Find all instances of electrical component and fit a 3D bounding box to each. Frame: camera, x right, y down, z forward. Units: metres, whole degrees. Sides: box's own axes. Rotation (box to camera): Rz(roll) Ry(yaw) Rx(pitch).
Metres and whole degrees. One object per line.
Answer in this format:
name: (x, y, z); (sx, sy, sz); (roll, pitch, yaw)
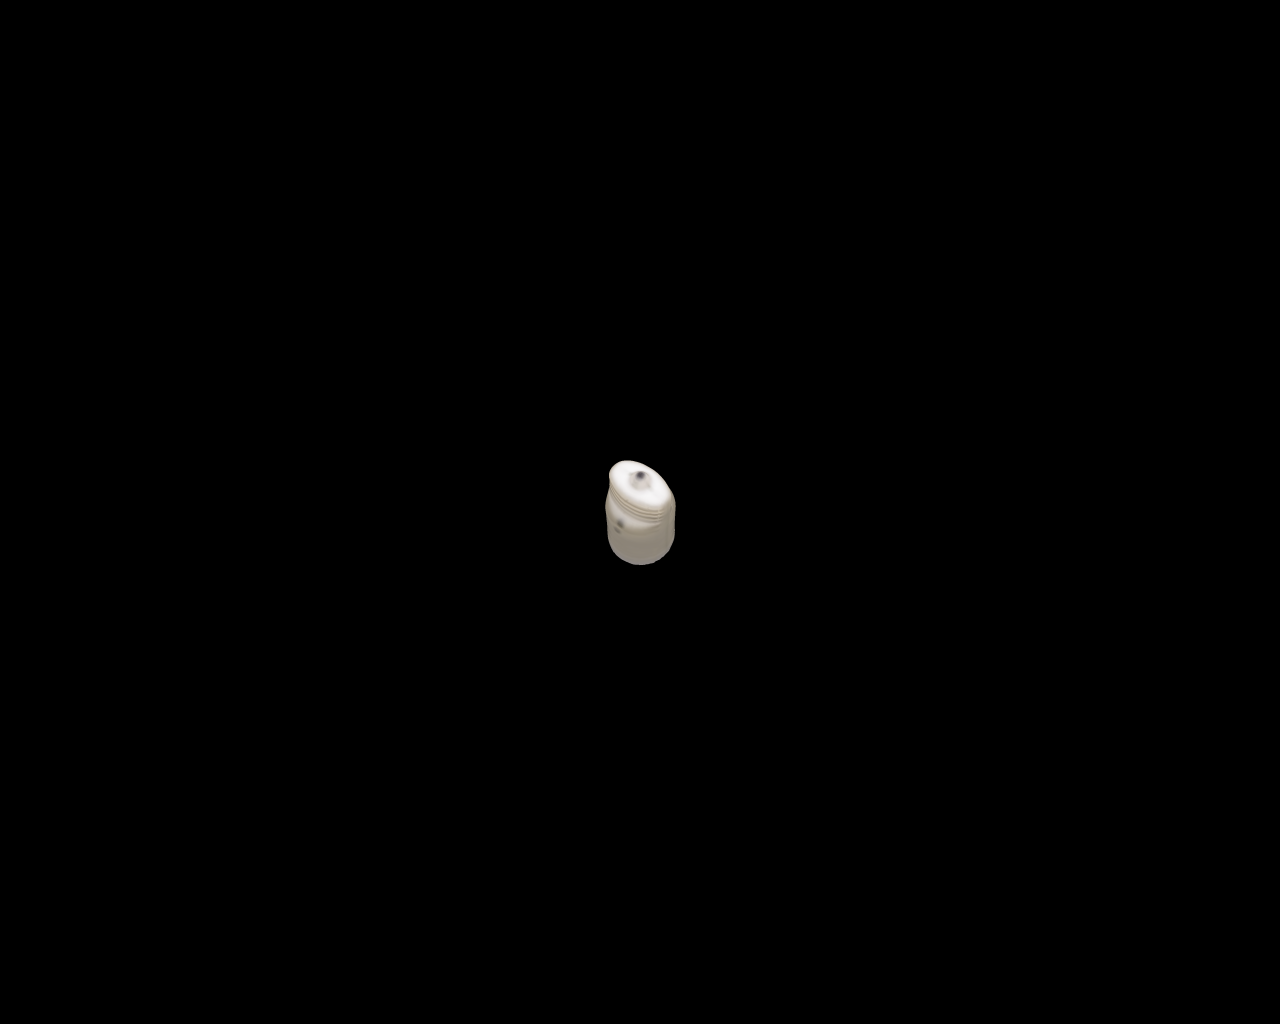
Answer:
electrical component: (0.001, -0.003, 0.650); (0.043, 0.043, 0.080); (0, -29, 0)
